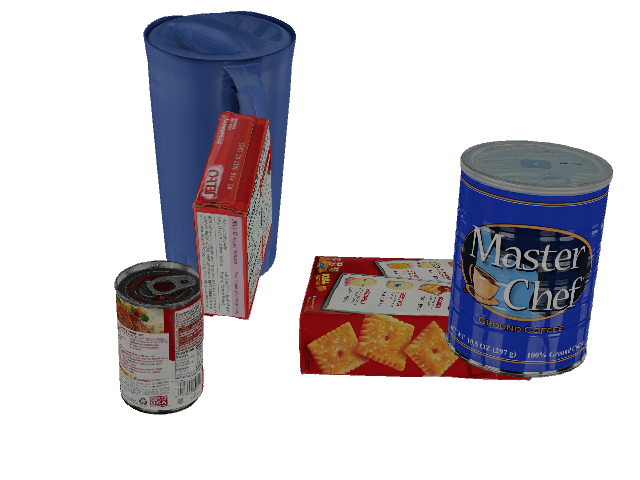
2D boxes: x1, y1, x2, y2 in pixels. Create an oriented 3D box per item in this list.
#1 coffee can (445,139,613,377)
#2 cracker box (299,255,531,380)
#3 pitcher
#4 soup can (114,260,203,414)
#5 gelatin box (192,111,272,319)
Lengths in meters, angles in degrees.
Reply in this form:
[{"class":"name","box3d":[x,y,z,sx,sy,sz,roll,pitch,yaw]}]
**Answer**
[{"class":"coffee can","box3d":[0.145,0.011,0.754,0.103,0.140,0.103,2,22,-1]},{"class":"cracker box","box3d":[0.092,0.074,1.040,0.214,0.072,0.164,2,18,4]},{"class":"pitcher","box3d":[-0.089,-0.078,0.980,0.145,0.243,0.149,14,32,19]},{"class":"soup can","box3d":[-0.125,0.076,0.835,0.068,0.102,0.068,3,28,-2]},{"class":"gelatin box","box3d":[-0.047,-0.013,0.579,0.030,0.073,0.089,6,-42,5]}]
